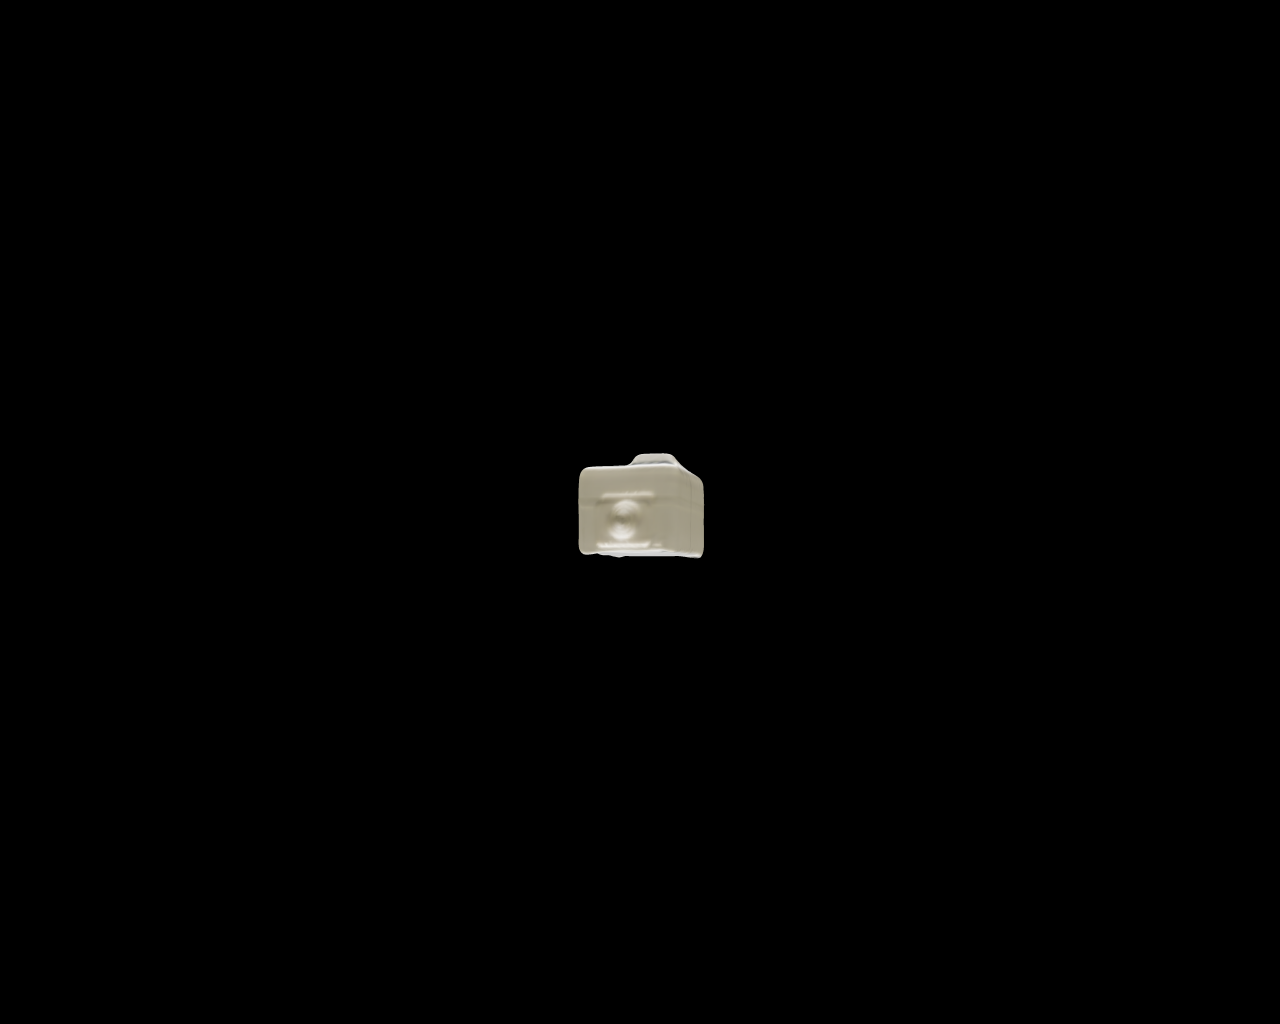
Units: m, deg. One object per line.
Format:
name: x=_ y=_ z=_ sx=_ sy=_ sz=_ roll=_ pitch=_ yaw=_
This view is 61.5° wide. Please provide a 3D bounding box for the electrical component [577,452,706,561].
electrical component: x=0.001 y=-0.003 z=0.650 sx=0.062 sy=0.061 sz=0.096 roll=-1 pitch=-5 yaw=15
